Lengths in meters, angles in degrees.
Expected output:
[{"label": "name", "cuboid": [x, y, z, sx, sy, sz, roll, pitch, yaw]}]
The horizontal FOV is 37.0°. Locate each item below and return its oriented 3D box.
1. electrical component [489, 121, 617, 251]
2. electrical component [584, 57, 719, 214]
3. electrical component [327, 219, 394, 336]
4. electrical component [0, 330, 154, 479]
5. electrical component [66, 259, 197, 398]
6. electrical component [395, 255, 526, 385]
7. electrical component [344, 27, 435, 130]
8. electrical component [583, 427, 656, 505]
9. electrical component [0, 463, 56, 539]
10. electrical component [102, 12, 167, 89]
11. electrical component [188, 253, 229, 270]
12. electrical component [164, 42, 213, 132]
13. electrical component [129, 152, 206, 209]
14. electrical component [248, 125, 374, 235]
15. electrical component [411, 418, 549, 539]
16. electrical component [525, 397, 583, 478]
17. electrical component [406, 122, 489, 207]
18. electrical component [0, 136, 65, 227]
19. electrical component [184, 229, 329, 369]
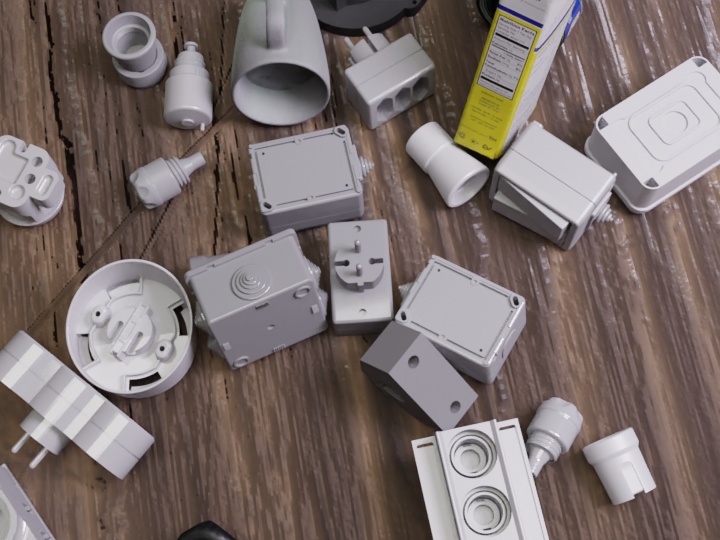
[{"label": "electrical component", "cuboid": [0.154, -0.059, 0.852, 0.096, 0.061, 0.061, 36, 76, 13]}, {"label": "electrical component", "cuboid": [0.248, -0.107, 0.867, 0.113, 0.057, 0.078, -32, 73, -9]}, {"label": "electrical component", "cuboid": [0.000, 0.000, 0.830, 0.047, 0.075, 0.083, -4, 71, 1]}, {"label": "electrical component", "cuboid": [-0.231, 0.114, 0.812, 0.138, 0.052, 0.073, 36, 76, 13]}, {"label": "electrical component", "cuboid": [-0.173, 0.048, 0.826, 0.099, 0.064, 0.099, -1, 71, 2]}, {"label": "electrical component", "cuboid": [0.073, 0.037, 0.826, 0.096, 0.061, 0.061, 26, 74, 19]}, {"label": "electrical component", "cuboid": [0.015, -0.172, 0.903, 0.066, 0.047, 0.076, -31, 72, -8]}, {"label": "electrical component", "cuboid": [0.192, 0.145, 0.793, 0.040, 0.040, 0.046, -23, 78, -6]}, {"label": "electrical component", "cuboid": [-0.259, 0.240, 0.767, 0.105, 0.060, 0.186, -37, 74, -10]}, {"label": "electrical component", "cuboid": [-0.190, -0.185, 0.911, 0.045, 0.055, 0.045, -1, 71, 2]}, {"label": "electrical component", "cuboid": [-0.110, 0.005, 0.853, 0.046, 0.040, 0.040, -12, 71, -8]}, {"label": "electrical component", "cuboid": [-0.144, -0.155, 0.907, 0.040, 0.040, 0.078, -1, 71, 2]}, {"label": "electrical component", "cuboid": [-0.156, -0.078, 0.885, 0.061, 0.035, 0.035, -31, 73, -10]}, {"label": "electrical component", "cuboid": [-0.036, -0.071, 0.863, 0.096, 0.061, 0.061, -12, 71, -2]}, {"label": "electrical component", "cuboid": [0.089, 0.176, 0.773, 0.079, 0.063, 0.121, -12, 71, -2]}, {"label": "electrical component", "cuboid": [0.139, 0.127, 0.799, 0.035, 0.035, 0.061, 29, 62, 11]}, {"label": "electrical component", "cuboid": [0.068, -0.089, 0.877, 0.044, 0.044, 0.065, -36, 69, -10]}, {"label": "electrical component", "cuboid": [-0.275, -0.069, 0.874, 0.078, 0.057, 0.058, 22, 73, 9]}, {"label": "electrical component", "cuboid": [-0.075, 0.025, 0.814, 0.100, 0.099, 0.048, -23, 61, -6]}]
